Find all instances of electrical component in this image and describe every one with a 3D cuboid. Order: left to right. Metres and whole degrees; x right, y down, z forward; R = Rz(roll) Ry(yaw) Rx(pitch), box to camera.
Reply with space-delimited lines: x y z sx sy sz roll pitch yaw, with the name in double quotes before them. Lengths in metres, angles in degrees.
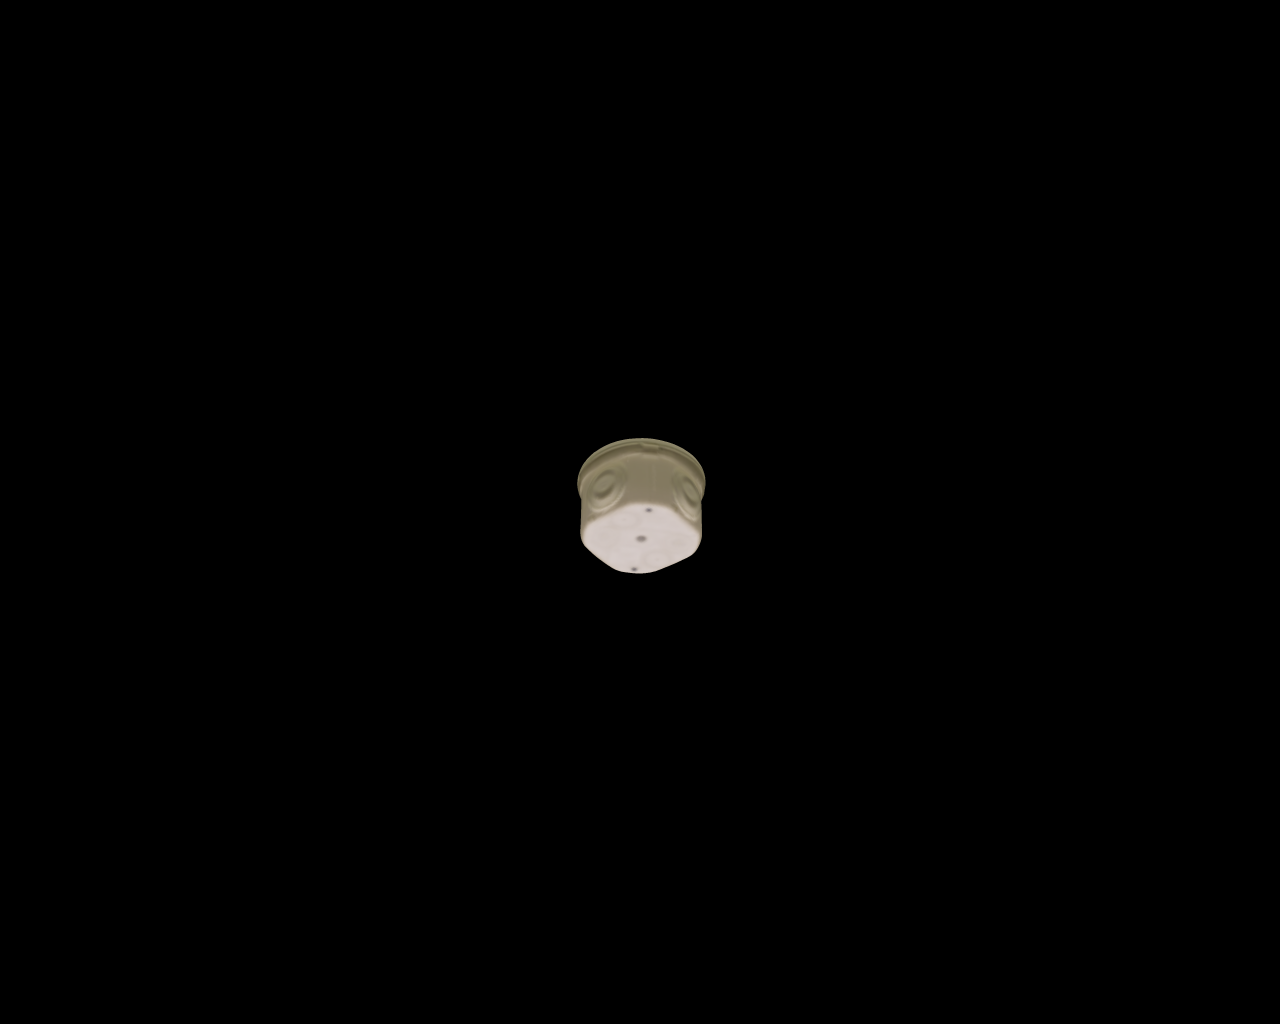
"electrical component" 0.001 -0.003 0.650 0.080 0.051 0.080 0 -38 0
